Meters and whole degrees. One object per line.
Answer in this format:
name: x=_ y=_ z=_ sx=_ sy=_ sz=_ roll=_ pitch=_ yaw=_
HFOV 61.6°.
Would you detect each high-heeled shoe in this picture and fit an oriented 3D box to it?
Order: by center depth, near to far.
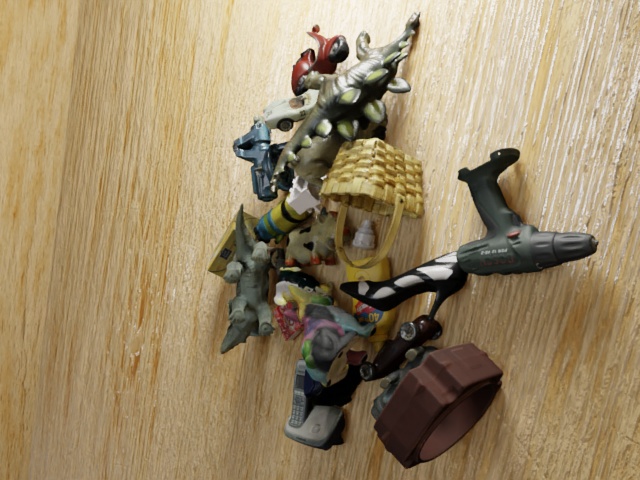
high-heeled shoe: x=0.156 y=0.067 z=1.031 sx=0.249 sy=0.086 sz=0.145 roll=13 pitch=71 yaw=37

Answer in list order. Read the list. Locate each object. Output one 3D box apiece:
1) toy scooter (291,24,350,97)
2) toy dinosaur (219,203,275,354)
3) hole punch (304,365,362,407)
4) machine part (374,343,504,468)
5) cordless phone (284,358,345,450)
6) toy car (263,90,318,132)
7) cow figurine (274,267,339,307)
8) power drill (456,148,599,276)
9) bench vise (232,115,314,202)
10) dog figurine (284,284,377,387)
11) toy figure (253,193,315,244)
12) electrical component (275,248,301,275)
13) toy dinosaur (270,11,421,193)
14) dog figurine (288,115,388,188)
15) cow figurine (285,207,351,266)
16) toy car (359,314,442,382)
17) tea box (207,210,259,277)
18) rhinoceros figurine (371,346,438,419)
toy scooter: x=-0.013 y=-0.427 z=1.266 sx=0.184 sy=0.075 sz=0.135 roll=-43 pitch=59 yaw=33
toy dinosaur: x=-0.172 y=0.096 z=1.313 sx=0.192 sy=0.131 sz=0.404 roll=-125 pitch=39 yaw=-73
hole punch: x=0.023 y=0.290 z=1.156 sx=0.092 sy=0.142 sz=0.115 roll=37 pitch=101 yaw=40
machine part: x=0.204 y=0.278 z=0.905 sx=0.087 sy=0.201 sz=0.201 roll=46 pitch=120 yaw=35
cordless phone: x=-0.008 y=0.367 z=1.218 sx=0.147 sy=0.088 sz=0.184 roll=-5 pitch=80 yaw=47
toy car: x=-0.035 y=-0.308 z=1.234 sx=0.202 sy=0.056 sz=0.074 roll=-21 pitch=45 yaw=7
cow figurine: x=-0.027 y=0.116 z=1.248 sx=0.168 sy=0.068 sz=0.098 roll=9 pitch=99 yaw=31
power drill: x=0.323 y=-0.044 z=0.894 sx=0.232 sy=0.086 sz=0.207 roll=-25 pitch=77 yaw=46
bench vise: x=-0.091 y=-0.214 z=1.315 sx=0.241 sy=0.128 sz=0.223 roll=-12 pitch=69 yaw=25
dog figurine: x=-0.009 y=0.179 z=1.091 sx=0.219 sy=0.191 sz=0.108 roll=28 pitch=124 yaw=34
toy figure: x=-0.088 y=-0.050 z=1.307 sx=0.180 sy=0.089 sz=0.082 roll=-33 pitch=106 yaw=28
electrical component: x=-0.080 y=0.068 z=1.327 sx=0.063 sy=0.021 sz=0.094 roll=1 pitch=91 yaw=12
toy dinosaur: x=0.049 y=-0.279 z=1.061 sx=0.471 sy=0.105 sz=0.199 roll=-47 pitch=35 yaw=-2
dog figurine: x=0.037 y=-0.211 z=1.137 sx=0.121 sy=0.172 sz=0.190 roll=54 pitch=133 yaw=20
cow figurine: x=-0.003 y=-0.004 z=1.230 sx=0.195 sy=0.085 sz=0.127 roll=-10 pitch=82 yaw=51
toy car: x=0.152 y=0.213 z=1.048 sx=0.202 sy=0.089 sz=0.053 roll=-51 pitch=56 yaw=34
tea box: x=-0.234 y=0.014 z=1.457 sx=0.169 sy=0.068 sz=0.098 roll=-51 pitch=20 yaw=33
rhinoceros figurine: x=0.162 y=0.276 z=1.019 sx=0.073 sy=0.112 sz=0.190 roll=41 pitch=107 yaw=18
